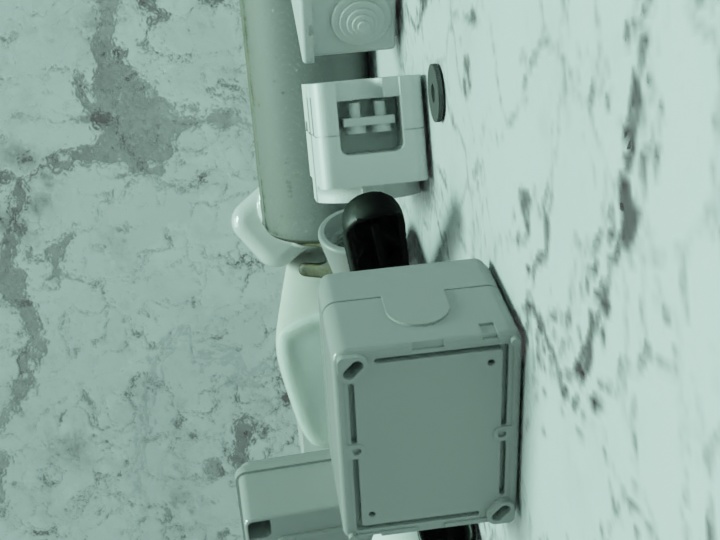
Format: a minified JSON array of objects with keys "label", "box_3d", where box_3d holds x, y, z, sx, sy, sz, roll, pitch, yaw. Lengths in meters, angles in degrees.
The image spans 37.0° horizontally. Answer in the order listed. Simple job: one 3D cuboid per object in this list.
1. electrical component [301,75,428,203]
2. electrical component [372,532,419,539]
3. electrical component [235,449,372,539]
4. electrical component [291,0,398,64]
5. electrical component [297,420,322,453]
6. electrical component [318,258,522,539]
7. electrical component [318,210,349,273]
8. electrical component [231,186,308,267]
[{"label":"electrical component","box_3d":[0.001,-0.064,0.518,0.089,0.050,0.055,-122,26,-79]},{"label":"electrical component","box_3d":[0.026,0.129,0.510,0.062,0.043,0.043,-102,7,-56]},{"label":"electrical component","box_3d":[-0.017,0.168,0.665,0.056,0.109,0.108,-110,14,-59]},{"label":"electrical component","box_3d":[-0.011,-0.164,0.535,0.099,0.048,0.099,89,173,-45]},{"label":"electrical component","box_3d":[-0.021,0.112,0.894,0.150,0.062,0.089,-153,57,-84]},{"label":"electrical component","box_3d":[0.020,0.049,0.385,0.061,0.062,0.096,-105,10,-59]},{"label":"electrical component","box_3d":[0.000,0.000,0.659,0.044,0.044,0.065,-103,4,-50]},{"label":"electrical component","box_3d":[-0.044,-0.048,0.764,0.053,0.095,0.059,48,178,-7]}]
